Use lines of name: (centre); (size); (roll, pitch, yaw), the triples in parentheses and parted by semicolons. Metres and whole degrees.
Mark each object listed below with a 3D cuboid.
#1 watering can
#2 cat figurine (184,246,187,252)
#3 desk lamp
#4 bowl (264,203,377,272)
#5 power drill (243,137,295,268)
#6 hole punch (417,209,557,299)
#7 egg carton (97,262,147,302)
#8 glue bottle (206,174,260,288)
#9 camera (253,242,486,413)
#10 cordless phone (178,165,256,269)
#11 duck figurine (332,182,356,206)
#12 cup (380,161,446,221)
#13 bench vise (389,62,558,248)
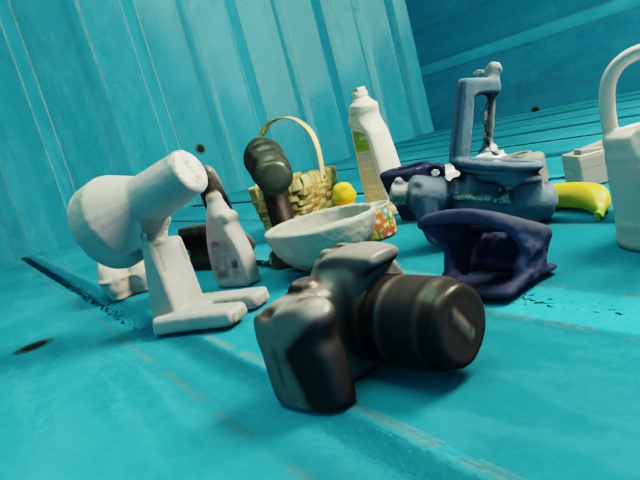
watering can: (0.329, -0.092, 0.551); (0.100, 0.194, 0.173); (-13, 11, 12)
cat figurine: (-0.237, 0.036, 0.880); (0.067, 0.118, 0.127); (-20, 12, -22)
desk lamp: (-0.194, 0.004, 0.724); (0.202, 0.214, 0.118); (-10, 12, 24)
bowl: (0.008, 0.003, 0.828); (0.167, 0.075, 0.167); (-14, 11, 3)
power drill: (-0.074, -0.068, 0.941); (0.075, 0.208, 0.229); (-17, 11, -8)
hole punch: (0.165, 0.002, 0.572); (0.101, 0.091, 0.108); (-23, 13, -36)
egg carton: (-0.350, 0.060, 1.045); (0.107, 0.069, 0.150); (-19, 11, -21)
glue bottle: (-0.144, -0.015, 0.860); (0.077, 0.173, 0.037); (-6, 14, 40)
camera: (0.041, 0.057, 0.434); (0.143, 0.101, 0.136); (-24, 14, -39)
cordless phone: (-0.210, -0.044, 1.070); (0.147, 0.185, 0.094); (-6, 14, 38)
duck figurine: (0.052, -0.068, 1.103); (0.077, 0.086, 0.104); (-18, 11, -14)
cup: (0.170, -0.085, 1.001); (0.117, 0.095, 0.092); (-8, 13, 32)
bench vise: (0.193, -0.107, 0.745); (0.207, 0.220, 0.121); (-17, 11, -12)
